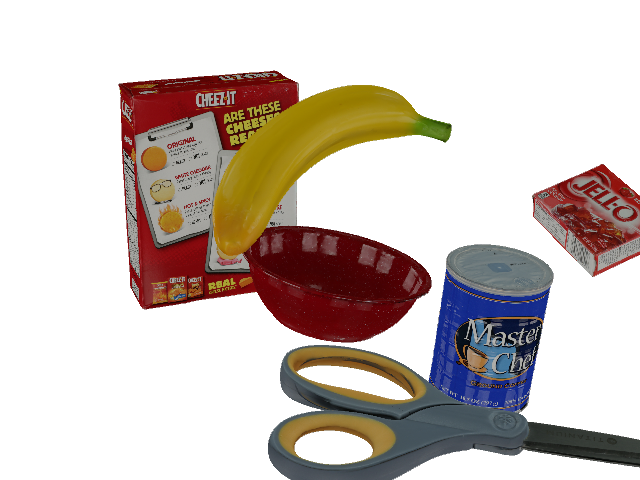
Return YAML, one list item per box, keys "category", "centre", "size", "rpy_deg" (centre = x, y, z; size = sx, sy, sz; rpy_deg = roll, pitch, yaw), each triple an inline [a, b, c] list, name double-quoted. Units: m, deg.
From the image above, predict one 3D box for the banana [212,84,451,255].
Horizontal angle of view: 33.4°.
- category: "banana"
  centre: [-0.004, -0.054, 0.637]
  size: [0.070, 0.037, 0.197]
  rpy_deg: [32, 46, 31]

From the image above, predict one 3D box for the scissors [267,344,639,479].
- category: "scissors"
  centre: [0.065, 0.091, 0.457]
  size: [0.202, 0.016, 0.096]
  rpy_deg: [16, 34, 23]

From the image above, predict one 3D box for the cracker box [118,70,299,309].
- category: "cracker box"
  centre: [-0.108, -0.051, 1.047]
  size: [0.164, 0.214, 0.072]
  rpy_deg: [-8, 23, -21]

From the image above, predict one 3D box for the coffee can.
- category: "coffee can"
  centre: [0.165, 0.088, 1.049]
  size: [0.103, 0.140, 0.103]
  rpy_deg: [5, 24, -2]

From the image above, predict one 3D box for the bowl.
- category: "bowl"
  centre: [0.009, 0.041, 0.888]
  size: [0.162, 0.055, 0.162]
  rpy_deg: [10, 18, -4]

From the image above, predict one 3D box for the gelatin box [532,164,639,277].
- category: "gelatin box"
  centre: [0.231, -0.019, 0.887]
  size: [0.073, 0.030, 0.089]
  rpy_deg: [-23, 46, -14]
